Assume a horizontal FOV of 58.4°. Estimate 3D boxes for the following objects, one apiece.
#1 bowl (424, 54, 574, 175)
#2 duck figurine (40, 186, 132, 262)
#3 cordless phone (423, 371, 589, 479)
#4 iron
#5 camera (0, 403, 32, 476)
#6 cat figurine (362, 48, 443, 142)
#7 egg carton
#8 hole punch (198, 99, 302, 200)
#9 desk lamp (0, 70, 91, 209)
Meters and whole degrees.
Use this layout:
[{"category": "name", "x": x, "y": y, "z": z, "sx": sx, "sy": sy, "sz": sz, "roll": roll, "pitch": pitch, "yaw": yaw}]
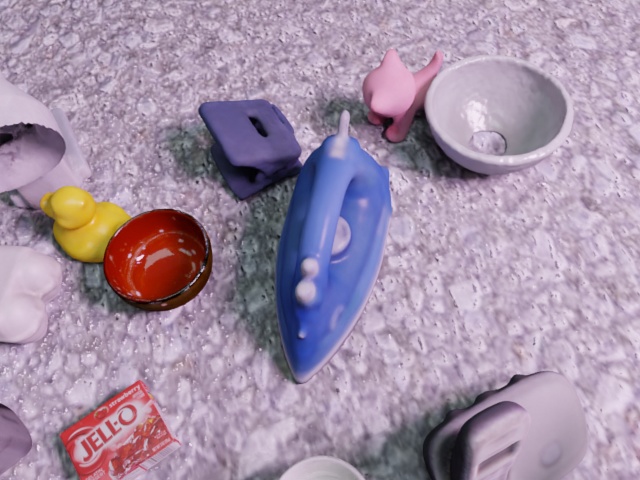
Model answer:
[{"category": "bowl", "x": 0.205, "y": -0.137, "z": 0.683, "sx": 0.167, "sy": 0.075, "sz": 0.167, "roll": -1, "pitch": 61, "yaw": 3}, {"category": "duck figurine", "x": -0.262, "y": -0.025, "z": 0.640, "sx": 0.104, "sy": 0.086, "sz": 0.077, "roll": 15, "pitch": 63, "yaw": 12}, {"category": "cordless phone", "x": 0.159, "y": 0.156, "z": 0.457, "sx": 0.148, "sy": 0.185, "sz": 0.094, "roll": -29, "pitch": 63, "yaw": -12}, {"category": "iron", "x": 0.005, "y": 0.002, "z": 0.578, "sx": 0.118, "sy": 0.141, "sz": 0.258, "roll": 9, "pitch": 61, "yaw": 8}, {"category": "camera", "x": -0.371, "y": 0.182, "z": 0.521, "sx": 0.143, "sy": 0.101, "sz": 0.136, "roll": -39, "pitch": 66, "yaw": -17}, {"category": "cat figurine", "x": 0.100, "y": -0.183, "z": 0.690, "sx": 0.128, "sy": 0.118, "sz": 0.067, "roll": -33, "pitch": 64, "yaw": -14}, {"category": "egg carton", "x": -0.355, "y": 0.057, "z": 0.609, "sx": 0.150, "sy": 0.069, "sz": 0.107, "roll": 2, "pitch": 61, "yaw": 4}, {"category": "hole punch", "x": -0.081, "y": -0.123, "z": 0.682, "sx": 0.101, "sy": 0.091, "sz": 0.108, "roll": -28, "pitch": 63, "yaw": -12}, {"category": "desk lamp", "x": -0.346, "y": -0.122, "z": 0.627, "sx": 0.118, "sy": 0.214, "sz": 0.203, "roll": -27, "pitch": 63, "yaw": -12}]
